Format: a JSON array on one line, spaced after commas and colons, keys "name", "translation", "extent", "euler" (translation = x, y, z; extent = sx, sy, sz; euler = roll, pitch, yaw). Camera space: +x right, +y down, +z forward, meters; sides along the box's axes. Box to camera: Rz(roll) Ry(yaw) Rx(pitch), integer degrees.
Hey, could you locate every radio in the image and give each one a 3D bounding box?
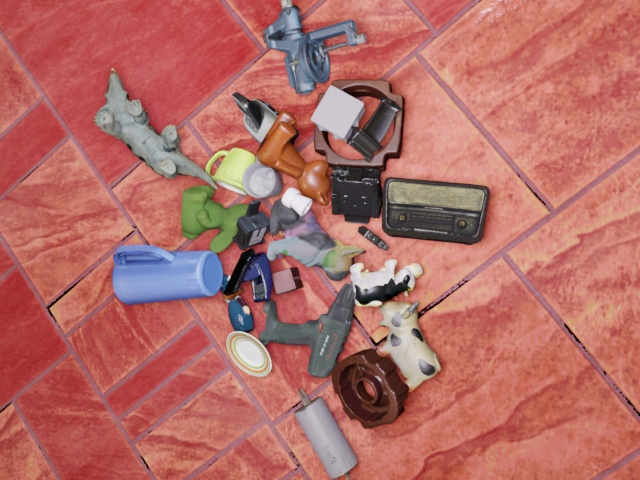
[{"name": "radio", "translation": [0.253, -0.063, 1.203], "extent": [0.230, 0.073, 0.131], "euler": [7, 89, 13]}]

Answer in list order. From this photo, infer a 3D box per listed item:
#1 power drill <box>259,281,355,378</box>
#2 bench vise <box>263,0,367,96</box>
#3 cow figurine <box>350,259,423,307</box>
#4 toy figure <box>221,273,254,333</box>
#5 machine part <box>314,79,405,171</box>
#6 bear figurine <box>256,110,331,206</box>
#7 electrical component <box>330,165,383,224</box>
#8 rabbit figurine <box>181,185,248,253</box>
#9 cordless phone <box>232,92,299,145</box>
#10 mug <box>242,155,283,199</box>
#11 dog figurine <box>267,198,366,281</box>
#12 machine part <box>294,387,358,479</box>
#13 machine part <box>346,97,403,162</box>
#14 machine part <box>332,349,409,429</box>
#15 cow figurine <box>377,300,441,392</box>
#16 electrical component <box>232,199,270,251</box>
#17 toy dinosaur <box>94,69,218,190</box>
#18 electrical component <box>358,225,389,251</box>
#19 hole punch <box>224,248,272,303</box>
[{"name": "power drill", "translation": [-0.030, 0.193, 1.258], "extent": [0.207, 0.086, 0.232], "euler": [11, 92, 5]}, {"name": "bench vise", "translation": [-0.007, -0.462, 1.248], "extent": [0.241, 0.129, 0.223], "euler": [-5, 94, 30]}, {"name": "cow figurine", "translation": [0.153, 0.098, 1.196], "extent": [0.167, 0.068, 0.098], "euler": [-5, 60, -4]}, {"name": "toy figure", "translation": [-0.207, 0.153, 1.305], "extent": [0.064, 0.057, 0.154], "euler": [-24, 77, 5]}, {"name": "machine part", "translation": [0.092, -0.262, 1.244], "extent": [0.201, 0.087, 0.201], "euler": [4, 87, 12]}, {"name": "bear figurine", "translation": [-0.038, -0.175, 1.198], "extent": [0.196, 0.120, 0.132], "euler": [31, 116, -14]}, {"name": "electrical component", "translation": [0.085, -0.099, 1.221], "extent": [0.115, 0.058, 0.134], "euler": [6, 131, 15]}, {"name": "rabbit figurine", "translation": [-0.244, -0.048, 1.296], "extent": [0.170, 0.121, 0.159], "euler": [7, 93, -2]}, {"name": "cordless phone", "translation": [-0.129, -0.274, 1.244], "extent": [0.089, 0.184, 0.147], "euler": [-45, 79, 2]}, {"name": "mug", "translation": [-0.131, -0.147, 1.276], "extent": [0.081, 0.107, 0.109], "euler": [-12, 84, 13]}, {"name": "dog figurine", "translation": [-0.003, -0.004, 1.244], "extent": [0.219, 0.108, 0.191], "euler": [4, 85, 8]}, {"name": "machine part", "translation": [0.013, 0.449, 1.228], "extent": [0.079, 0.079, 0.243], "euler": [-32, 80, 9]}, {"name": "machine part", "translation": [0.119, -0.245, 1.163], "extent": [0.084, 0.039, 0.139], "euler": [37, 87, -25]}, {"name": "machine part", "translation": [0.110, 0.327, 1.191], "extent": [0.180, 0.056, 0.179], "euler": [12, 109, 37]}, {"name": "cow figurine", "translation": [0.196, 0.220, 1.197], "extent": [0.127, 0.085, 0.195], "euler": [-37, 78, 14]}, {"name": "electrical component", "translation": [-0.153, -0.036, 1.248], "extent": [0.048, 0.075, 0.119], "euler": [49, 134, 22]}, {"name": "toy dinosaur", "translation": [-0.415, -0.236, 1.329], "extent": [0.405, 0.192, 0.131], "euler": [45, 83, -3]}, {"name": "electrical component", "translation": [0.121, -0.005, 1.235], "extent": [0.063, 0.094, 0.021], "euler": [35, 93, -26]}, {"name": "hole punch", "translation": [-0.155, 0.086, 1.245], "extent": [0.092, 0.142, 0.116], "euler": [23, 74, -14]}]
